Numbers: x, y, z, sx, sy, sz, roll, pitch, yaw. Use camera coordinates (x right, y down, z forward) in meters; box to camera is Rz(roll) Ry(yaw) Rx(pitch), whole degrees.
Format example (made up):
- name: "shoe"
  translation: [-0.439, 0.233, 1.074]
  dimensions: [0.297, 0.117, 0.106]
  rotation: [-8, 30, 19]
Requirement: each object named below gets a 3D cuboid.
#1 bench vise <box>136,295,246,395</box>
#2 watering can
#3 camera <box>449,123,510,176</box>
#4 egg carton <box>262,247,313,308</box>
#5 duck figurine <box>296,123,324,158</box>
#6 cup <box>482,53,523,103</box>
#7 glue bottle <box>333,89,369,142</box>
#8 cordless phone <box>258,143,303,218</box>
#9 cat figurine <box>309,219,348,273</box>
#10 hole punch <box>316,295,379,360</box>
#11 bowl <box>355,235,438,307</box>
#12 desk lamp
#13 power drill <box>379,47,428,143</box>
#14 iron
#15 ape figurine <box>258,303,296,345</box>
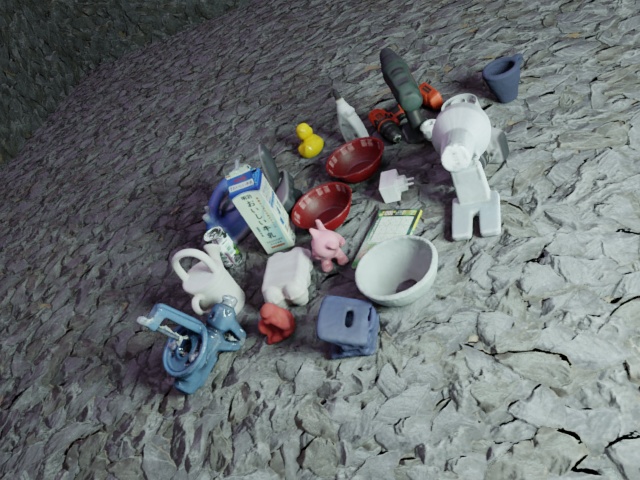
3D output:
- name: "bench vise"
  translation: [-0.266, 0.179, 1.163]
  dimensions: [0.121, 0.220, 0.207]
  rotation: [-1, 46, 33]
- name: "watering can"
  translation: [-0.257, 0.085, 1.285]
  dimensions: [0.101, 0.195, 0.172]
  rotation: [-27, 37, 5]
- name: "camera"
  translation: [0.329, -0.198, 1.287]
  dimensions: [0.142, 0.101, 0.137]
  rotation: [12, 55, 42]
- name: "egg carton"
  translation: [-0.070, 0.083, 1.263]
  dimensions: [0.107, 0.070, 0.150]
  rotation: [-16, 40, 19]
- name: "duck figurine"
  translation: [-0.039, -0.295, 1.657]
  dimensions: [0.077, 0.086, 0.104]
  rotation: [-19, 39, 15]
- name: "cup"
  translation: [0.467, -0.400, 1.428]
  dimensions: [0.118, 0.095, 0.091]
  rotation: [-41, 38, -13]
- name: "glue bottle"
  translation: [0.074, -0.334, 1.554]
  dimensions: [0.077, 0.174, 0.037]
  rotation: [16, 57, 44]
- name: "cordless phone"
  translation: [-0.118, -0.144, 1.457]
  dimensions: [0.094, 0.185, 0.147]
  rotation: [-25, 38, 8]
- name: "cat figurine"
  translation: [0.012, 0.004, 1.258]
  dimensions: [0.067, 0.118, 0.127]
  rotation: [-24, 38, 9]
- name: "hole punch"
  translation: [0.054, 0.158, 1.078]
  dimensions: [0.101, 0.091, 0.108]
  rotation: [-12, 41, 23]
- name: "bowl"
  translation: [0.157, 0.073, 1.118]
  dimensions: [0.167, 0.075, 0.167]
  rotation: [-18, 39, 16]
- name: "desk lamp"
  translation: [0.295, -0.144, 1.155]
  dimensions: [0.117, 0.214, 0.203]
  rotation: [-12, 41, 24]
- name: "power drill"
  translation: [0.218, -0.362, 1.458]
  dimensions: [0.075, 0.209, 0.229]
  rotation: [-25, 38, 8]
- name: "iron"
  translation: [-0.242, -0.085, 1.511]
  dimensions: [0.118, 0.142, 0.258]
  rotation: [2, 48, 36]
- name: "ape figurine"
  translation: [-0.093, 0.163, 1.170]
  dimensions: [0.077, 0.092, 0.076]
  rotation: [15, 56, 43]
